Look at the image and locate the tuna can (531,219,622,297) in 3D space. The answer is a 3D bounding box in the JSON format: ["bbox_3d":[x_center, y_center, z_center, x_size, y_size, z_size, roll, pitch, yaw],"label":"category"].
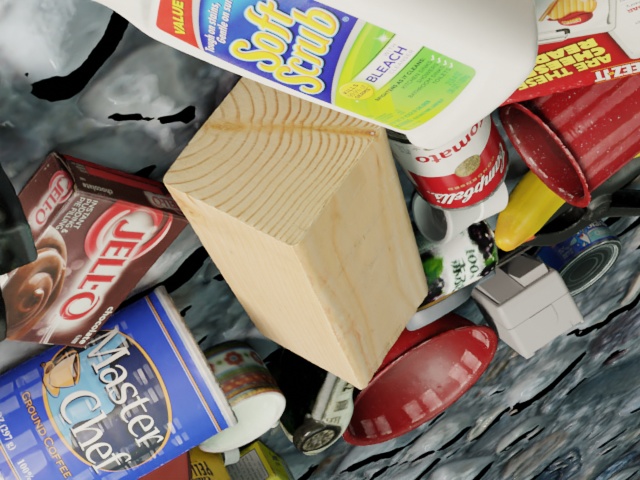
[{"bbox_3d":[0.235,0.018,0.986,0.086,0.034,0.086,-25,148,-17],"label":"tuna can"}]

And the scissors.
[{"bbox_3d":[0.118,0.034,0.903,0.096,0.016,0.201,-20,-174,41],"label":"scissors"}]

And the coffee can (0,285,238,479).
[{"bbox_3d":[-0.137,0.107,0.680,0.140,0.103,0.103,-29,149,-9],"label":"coffee can"}]

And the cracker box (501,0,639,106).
[{"bbox_3d":[0.137,-0.161,0.545,0.164,0.072,0.213,-11,156,20],"label":"cracker box"}]

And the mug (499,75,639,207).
[{"bbox_3d":[0.189,-0.078,0.752,0.081,0.093,0.117,-38,146,-5],"label":"mug"}]

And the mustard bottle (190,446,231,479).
[{"bbox_3d":[-0.090,0.213,0.787,0.096,0.192,0.058,3,133,-46],"label":"mustard bottle"}]

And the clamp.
[{"bbox_3d":[0.232,-0.033,0.907,0.171,0.039,0.120,-25,142,-6],"label":"clamp"}]

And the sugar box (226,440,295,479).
[{"bbox_3d":[-0.108,0.258,0.981,0.176,0.048,0.093,-31,149,1],"label":"sugar box"}]

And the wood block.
[{"bbox_3d":[-0.004,0.000,0.649,0.090,0.091,0.206,-54,154,-17],"label":"wood block"}]

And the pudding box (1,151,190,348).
[{"bbox_3d":[-0.141,0.009,0.602,0.114,0.039,0.089,-46,148,19],"label":"pudding box"}]

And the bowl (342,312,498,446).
[{"bbox_3d":[0.075,0.110,0.939,0.162,0.055,0.162,-25,148,-17],"label":"bowl"}]

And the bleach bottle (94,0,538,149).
[{"bbox_3d":[-0.029,-0.110,0.477,0.250,0.068,0.103,12,154,-26],"label":"bleach bottle"}]

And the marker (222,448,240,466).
[{"bbox_3d":[-0.122,0.193,0.898,0.120,0.020,0.020,-9,141,-37],"label":"marker"}]

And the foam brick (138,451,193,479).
[{"bbox_3d":[-0.130,0.139,0.758,0.051,0.078,0.053,-23,145,-18],"label":"foam brick"}]

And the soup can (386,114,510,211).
[{"bbox_3d":[0.076,-0.069,0.676,0.068,0.068,0.102,-37,149,4],"label":"soup can"}]

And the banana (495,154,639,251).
[{"bbox_3d":[0.209,-0.057,0.826,0.197,0.070,0.037,-29,117,-6],"label":"banana"}]
